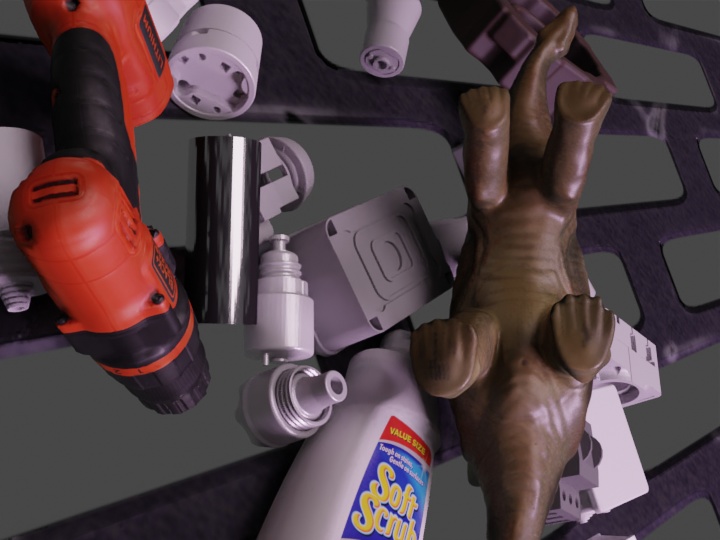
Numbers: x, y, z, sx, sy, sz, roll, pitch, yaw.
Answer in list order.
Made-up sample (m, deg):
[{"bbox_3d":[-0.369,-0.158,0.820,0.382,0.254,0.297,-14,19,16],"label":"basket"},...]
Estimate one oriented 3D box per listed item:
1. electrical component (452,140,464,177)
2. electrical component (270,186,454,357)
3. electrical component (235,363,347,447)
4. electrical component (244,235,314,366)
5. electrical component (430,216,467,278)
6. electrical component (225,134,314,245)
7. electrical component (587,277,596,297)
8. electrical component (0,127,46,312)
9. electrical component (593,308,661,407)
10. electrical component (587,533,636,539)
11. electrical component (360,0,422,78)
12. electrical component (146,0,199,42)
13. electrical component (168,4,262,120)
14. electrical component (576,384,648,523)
[{"bbox_3d":[0.129,-0.081,0.903,0.100,0.048,0.099,-30,94,-54],"label":"electrical component"},{"bbox_3d":[0.000,0.000,0.685,0.113,0.057,0.078,-28,93,-54],"label":"electrical component"},{"bbox_3d":[-0.035,0.072,0.594,0.043,0.062,0.043,29,50,-40],"label":"electrical component"},{"bbox_3d":[-0.047,0.019,0.622,0.040,0.040,0.078,16,67,-47],"label":"electrical component"},{"bbox_3d":[0.062,-0.015,0.785,0.081,0.043,0.043,-15,83,-55],"label":"electrical component"},{"bbox_3d":[-0.061,-0.053,0.649,0.055,0.048,0.066,-32,97,-47],"label":"electrical component"},{"bbox_3d":[0.152,0.047,0.856,0.073,0.052,0.138,59,36,-10],"label":"electrical component"},{"bbox_3d":[-0.164,-0.020,0.499,0.043,0.043,0.081,6,66,-50],"label":"electrical component"},{"bbox_3d":[0.212,0.080,0.915,0.089,0.050,0.055,32,47,-37],"label":"electrical component"},{"bbox_3d":[0.181,0.256,0.759,0.063,0.079,0.121,-21,87,-25],"label":"electrical component"},{"bbox_3d":[0.021,-0.181,0.831,0.044,0.044,0.065,37,49,-34],"label":"electrical component"},{"bbox_3d":[-0.130,-0.178,0.624,0.073,0.052,0.138,49,39,-22],"label":"electrical component"},{"bbox_3d":[-0.087,-0.127,0.650,0.055,0.055,0.047,39,40,-32],"label":"electrical component"},{"bbox_3d":[0.171,0.141,0.830,0.100,0.048,0.099,-2,72,-52],"label":"electrical component"}]
